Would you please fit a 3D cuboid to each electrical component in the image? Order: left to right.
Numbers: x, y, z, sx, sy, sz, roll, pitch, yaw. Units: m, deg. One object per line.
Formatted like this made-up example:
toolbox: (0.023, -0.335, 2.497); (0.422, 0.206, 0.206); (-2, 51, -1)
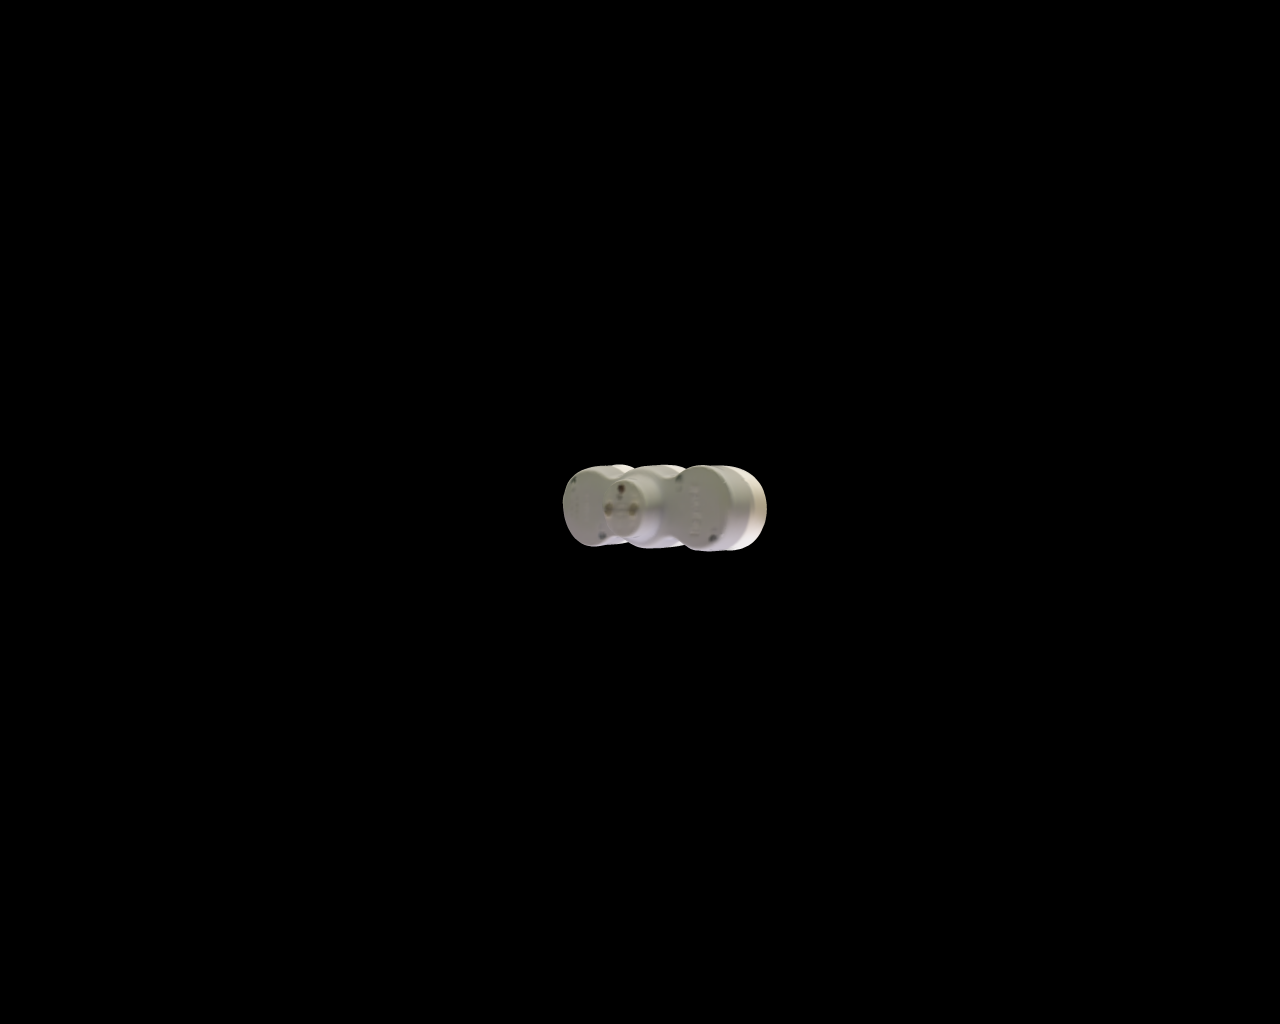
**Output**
electrical component: (0.001, -0.003, 0.650); (0.138, 0.052, 0.074); (2, 3, 40)
